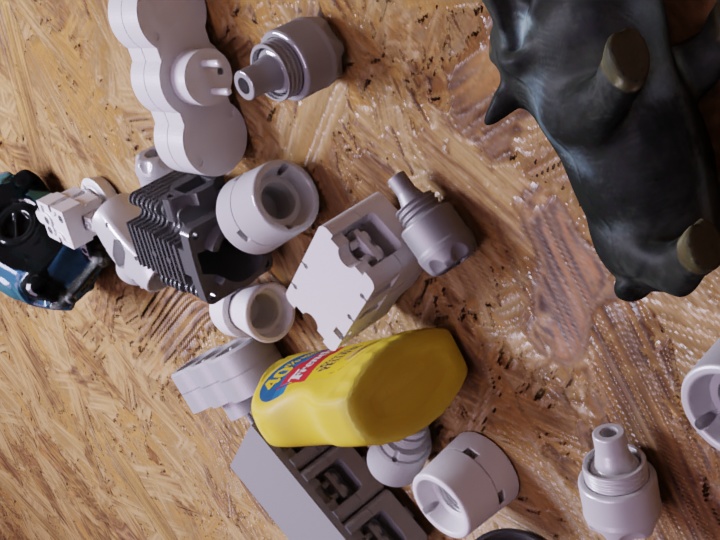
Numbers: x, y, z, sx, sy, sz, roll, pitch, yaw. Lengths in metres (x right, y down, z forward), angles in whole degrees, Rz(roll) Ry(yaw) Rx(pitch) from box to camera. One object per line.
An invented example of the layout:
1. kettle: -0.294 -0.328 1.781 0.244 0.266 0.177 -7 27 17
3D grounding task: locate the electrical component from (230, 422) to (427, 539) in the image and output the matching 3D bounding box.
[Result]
1. electrical component: -0.024 0.178 0.845 0.150 0.062 0.089 48 147 13

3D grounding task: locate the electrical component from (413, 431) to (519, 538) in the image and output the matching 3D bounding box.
1. electrical component: 0.068 0.142 0.704 0.055 0.047 0.055 33 141 32

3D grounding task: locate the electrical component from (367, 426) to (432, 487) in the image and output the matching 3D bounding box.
1. electrical component: 0.030 0.118 0.740 0.040 0.040 0.078 43 145 20

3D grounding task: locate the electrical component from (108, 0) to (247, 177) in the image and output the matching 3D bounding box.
1. electrical component: -0.109 -0.126 0.701 0.074 0.052 0.138 13 128 47

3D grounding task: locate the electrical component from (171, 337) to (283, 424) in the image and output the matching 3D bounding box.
1. electrical component: -0.099 0.099 0.883 0.073 0.052 0.138 60 148 -5

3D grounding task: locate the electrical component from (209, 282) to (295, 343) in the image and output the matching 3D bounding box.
1. electrical component: -0.082 0.030 0.807 0.055 0.045 0.045 4 121 52

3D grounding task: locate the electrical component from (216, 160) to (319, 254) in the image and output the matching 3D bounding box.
1. electrical component: -0.060 -0.042 0.708 0.047 0.055 0.055 -22 100 53

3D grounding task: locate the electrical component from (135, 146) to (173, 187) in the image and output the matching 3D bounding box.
1. electrical component: -0.150 -0.063 0.827 0.035 0.035 0.061 24 138 41

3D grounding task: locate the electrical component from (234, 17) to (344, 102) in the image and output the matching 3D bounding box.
1. electrical component: -0.043 -0.116 0.612 0.043 0.062 0.043 33 141 32

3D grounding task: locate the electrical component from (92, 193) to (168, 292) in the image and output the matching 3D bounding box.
1. electrical component: -0.187 -0.013 0.911 0.077 0.043 0.079 46 147 17

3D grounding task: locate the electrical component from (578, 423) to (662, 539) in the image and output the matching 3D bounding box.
1. electrical component: 0.141 0.114 0.588 0.043 0.043 0.062 13 126 48

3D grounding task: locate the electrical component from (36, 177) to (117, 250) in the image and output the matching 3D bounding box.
1. electrical component: -0.242 -0.052 0.938 0.066 0.055 0.048 22 134 42

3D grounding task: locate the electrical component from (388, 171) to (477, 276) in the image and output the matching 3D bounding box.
1. electrical component: 0.037 -0.028 0.609 0.061 0.035 0.035 55 148 8

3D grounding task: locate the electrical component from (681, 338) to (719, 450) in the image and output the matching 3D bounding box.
1. electrical component: 0.178 0.052 0.481 0.055 0.047 0.055 33 141 32

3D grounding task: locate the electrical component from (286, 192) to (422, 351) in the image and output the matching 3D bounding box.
1. electrical component: 0.000 0.000 0.663 0.050 0.056 0.089 49 147 12
